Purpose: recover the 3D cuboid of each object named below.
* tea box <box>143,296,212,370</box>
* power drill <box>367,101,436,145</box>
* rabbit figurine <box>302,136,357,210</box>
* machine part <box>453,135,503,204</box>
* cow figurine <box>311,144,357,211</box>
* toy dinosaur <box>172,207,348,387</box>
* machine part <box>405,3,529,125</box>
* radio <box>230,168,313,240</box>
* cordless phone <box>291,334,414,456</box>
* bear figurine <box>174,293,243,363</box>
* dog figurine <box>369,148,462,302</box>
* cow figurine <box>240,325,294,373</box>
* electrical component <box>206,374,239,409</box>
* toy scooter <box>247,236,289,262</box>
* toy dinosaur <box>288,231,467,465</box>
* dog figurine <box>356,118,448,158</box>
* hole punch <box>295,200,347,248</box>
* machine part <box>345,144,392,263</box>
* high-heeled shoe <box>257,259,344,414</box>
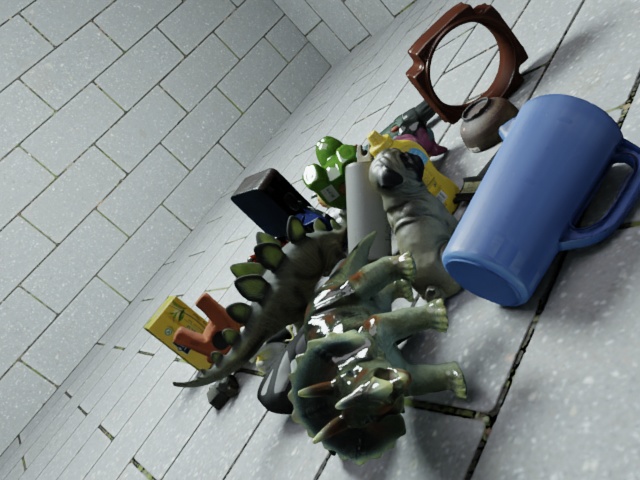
[{"bbox_3d":[-0.306,0.216,1.233,0.098,0.169,0.068,-55,20,-22],"label":"tea box"},{"bbox_3d":[0.179,-0.229,1.264,0.232,0.086,0.207,-34,26,37],"label":"power drill"},{"bbox_3d":[0.048,-0.148,1.105,0.121,0.159,0.170,-37,39,20],"label":"rabbit figurine"},{"bbox_3d":[0.276,-0.113,0.874,0.139,0.039,0.084,-52,11,-12],"label":"machine part"},{"bbox_3d":[0.052,-0.149,1.357,0.127,0.085,0.195,-41,12,37],"label":"cow figurine"},{"bbox_3d":[-0.058,0.088,0.923,0.105,0.198,0.471,-28,24,51],"label":"toy dinosaur"},{"bbox_3d":[0.291,-0.347,1.072,0.201,0.201,0.087,-42,21,11],"label":"machine part"},{"bbox_3d":[-0.081,-0.055,1.227,0.131,0.229,0.073,-16,37,51],"label":"radio"},{"bbox_3d":[0.059,0.171,0.692,0.184,0.088,0.147,-32,18,-2],"label":"cordless phone"},{"bbox_3d":[-0.211,0.179,1.124,0.120,0.132,0.196,-57,6,-1],"label":"bear figurine"},{"bbox_3d":[0.129,-0.021,0.755,0.121,0.190,0.172,-36,22,29],"label":"dog figurine"},{"bbox_3d":[-0.098,0.173,1.031,0.098,0.068,0.167,-38,22,5],"label":"cow figurine"},{"bbox_3d":[-0.193,0.281,1.049,0.078,0.045,0.102,-45,17,-2],"label":"electrical component"},{"bbox_3d":[-0.085,0.052,1.107,0.075,0.135,0.184,-35,22,34],"label":"toy scooter"},{"bbox_3d":[0.043,0.105,0.644,0.192,0.131,0.405,-15,22,-4],"label":"toy dinosaur"},{"bbox_3d":[0.176,-0.139,1.049,0.109,0.191,0.219,-7,9,37],"label":"dog figurine"},{"bbox_3d":[-0.002,-0.003,1.112,0.092,0.142,0.116,-51,30,-2],"label":"hole punch"},{"bbox_3d":[0.085,-0.047,0.933,0.079,0.079,0.243,-8,83,62],"label":"machine part"},{"bbox_3d":[-0.019,0.149,0.846,0.145,0.086,0.249,-13,51,33],"label":"high-heeled shoe"}]
